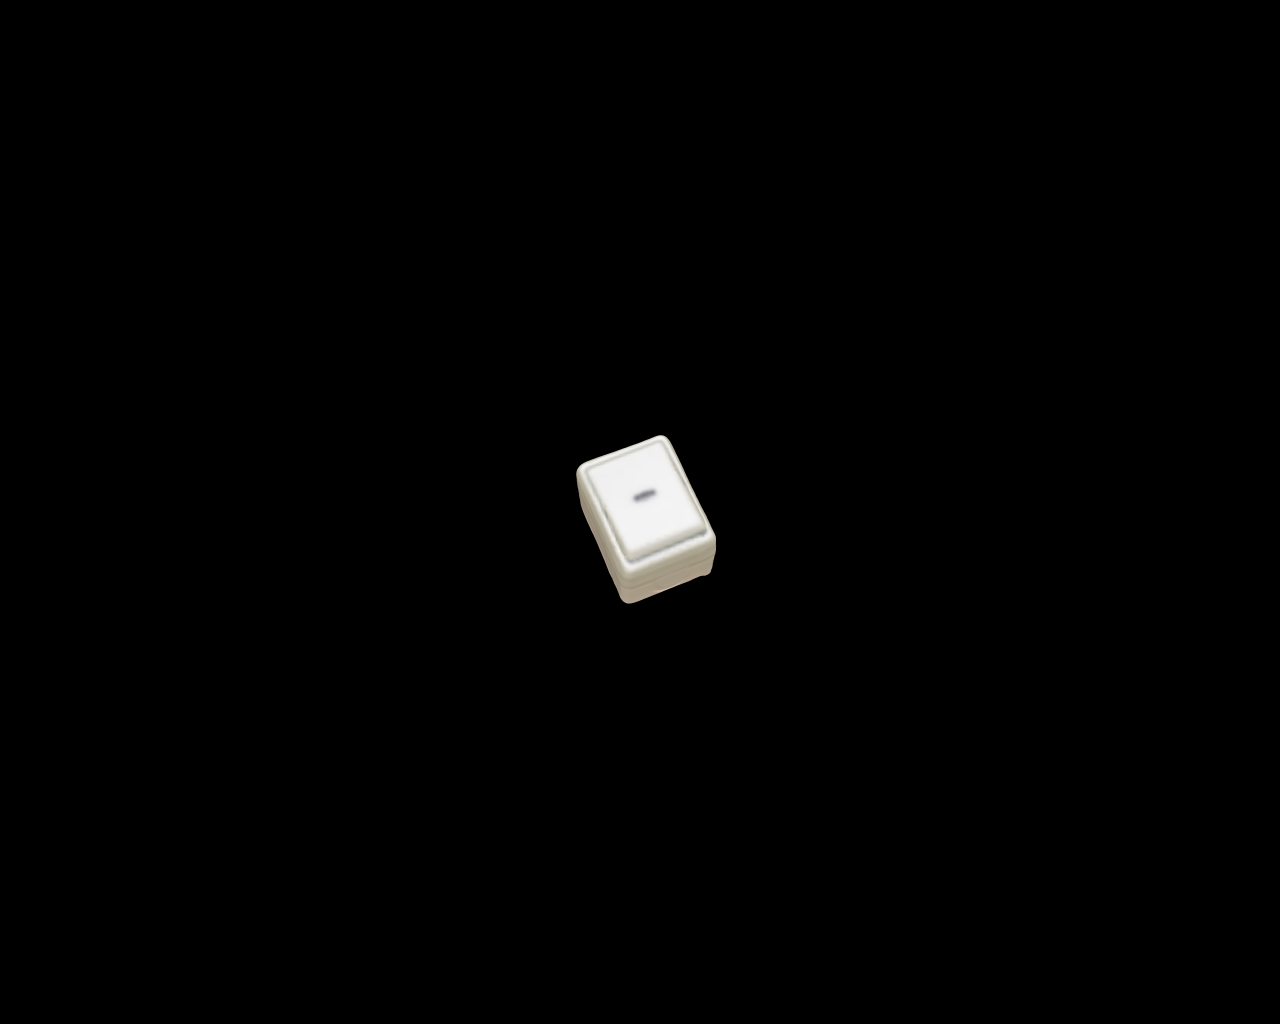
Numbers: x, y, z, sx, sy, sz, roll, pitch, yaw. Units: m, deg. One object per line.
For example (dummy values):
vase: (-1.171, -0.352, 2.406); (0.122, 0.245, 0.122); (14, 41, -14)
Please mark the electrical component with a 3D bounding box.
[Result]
electrical component: (0.001, -0.003, 0.650); (0.062, 0.096, 0.061); (-20, -24, -9)
